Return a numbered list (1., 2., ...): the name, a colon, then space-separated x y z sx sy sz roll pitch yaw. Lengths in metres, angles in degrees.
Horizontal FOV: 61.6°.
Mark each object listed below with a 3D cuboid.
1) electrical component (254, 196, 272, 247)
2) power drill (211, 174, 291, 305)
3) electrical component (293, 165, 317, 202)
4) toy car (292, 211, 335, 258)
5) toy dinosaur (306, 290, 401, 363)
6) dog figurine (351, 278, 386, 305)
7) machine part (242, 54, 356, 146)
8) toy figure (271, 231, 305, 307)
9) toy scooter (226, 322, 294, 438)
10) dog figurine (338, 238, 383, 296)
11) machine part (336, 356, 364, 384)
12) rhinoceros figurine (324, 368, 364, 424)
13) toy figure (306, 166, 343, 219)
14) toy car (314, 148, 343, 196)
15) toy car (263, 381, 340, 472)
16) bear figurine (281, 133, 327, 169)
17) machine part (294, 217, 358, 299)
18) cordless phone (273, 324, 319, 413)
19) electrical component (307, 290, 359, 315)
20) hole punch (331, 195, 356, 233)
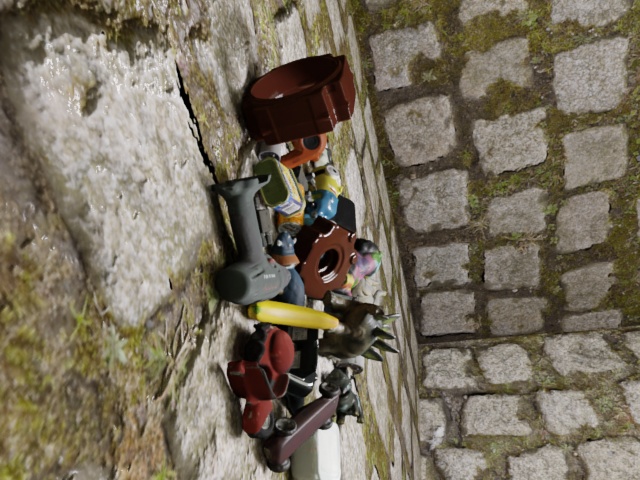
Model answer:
1. electrical component: -0.107 -0.035 0.986 0.063 0.021 0.094 -35 115 -75
2. power drill: -0.108 -0.001 0.872 0.232 0.086 0.207 -32 121 -72
3. electrical component: -0.039 -0.132 1.266 0.102 0.045 0.078 -77 156 -56
4. toy car: -0.003 -0.004 1.226 0.161 0.103 0.109 24 60 -72
5. toy dinosaur: 0.058 0.207 1.155 0.471 0.198 0.105 131 -28 -64
6. dog figurine: 0.107 0.210 1.571 0.172 0.121 0.190 39 55 -35
7. machine part: -0.038 -0.274 1.025 0.201 0.201 0.087 -81 156 -49
8. toy figure: -0.066 0.061 1.030 0.064 0.058 0.154 32 46 -80
9. toy scooter: -0.093 0.193 0.815 0.184 0.075 0.135 -78 155 -43
10. dog figurine: 0.081 0.085 1.377 0.219 0.192 0.108 -104 -173 -67
11. machine part: 0.082 0.273 1.458 0.079 0.079 0.243 65 21 -50
12. rhinoceros figurine: 0.062 0.383 1.325 0.190 0.073 0.112 67 22 -48
13. toy figure: 0.003 -0.112 1.359 0.082 0.089 0.180 73 24 -57
14. toy car: 0.023 -0.187 1.531 0.201 0.056 0.073 64 16 -55
15. toy car: -0.029 0.315 0.930 0.202 0.053 0.089 -25 127 -54
16. bear figurine: -0.051 -0.243 1.200 0.196 0.132 0.120 -111 -174 -62
17. machine part: 0.005 0.040 1.127 0.179 0.056 0.179 -26 129 -36
18. cordless phone: -0.041 0.243 1.023 0.184 0.089 0.147 84 6 -47
19. electrical component: 0.029 0.153 1.252 0.075 0.119 0.047 -70 166 -65
20. hole punch: 0.027 -0.063 1.451 0.115 0.092 0.142 25 55 -37
